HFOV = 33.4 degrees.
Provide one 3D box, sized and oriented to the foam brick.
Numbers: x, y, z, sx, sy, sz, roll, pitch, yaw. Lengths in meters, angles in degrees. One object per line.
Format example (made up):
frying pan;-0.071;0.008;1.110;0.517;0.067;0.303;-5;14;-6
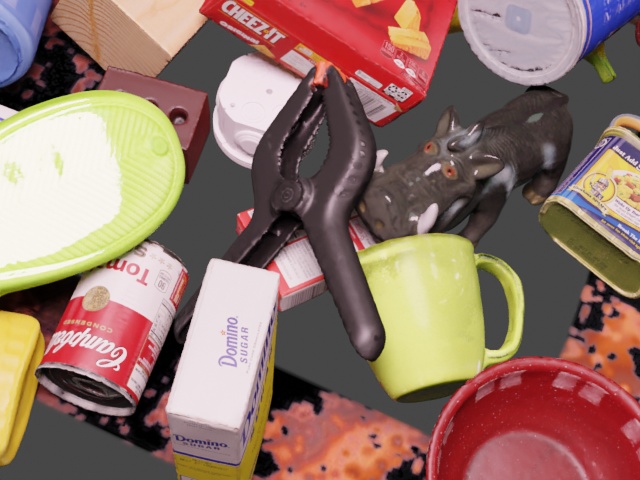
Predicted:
foam brick;-0.124;-0.083;0.779;0.078;0.051;0.053;15;62;1

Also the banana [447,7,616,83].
banana;0.147;-0.178;0.866;0.197;0.037;0.069;9;61;-2

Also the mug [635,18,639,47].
mug;0.315;-0.174;0.862;0.117;0.093;0.081;5;49;37

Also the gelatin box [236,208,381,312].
gelatin box;-0.005;0.001;0.760;0.089;0.030;0.073;-22;64;-17

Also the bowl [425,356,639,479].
bowl;0.140;0.159;0.677;0.162;0.055;0.162;3;66;-7

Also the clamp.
clamp;-0.004;-0.018;0.698;0.165;0.036;0.210;9;75;38

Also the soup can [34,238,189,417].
soup can;-0.133;0.055;0.697;0.068;0.068;0.102;18;62;3

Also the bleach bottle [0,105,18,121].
bleach bottle;-0.240;-0.059;0.749;0.250;0.068;0.102;12;61;-3

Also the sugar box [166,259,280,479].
sugar box;-0.054;0.093;0.624;0.048;0.176;0.093;13;62;1

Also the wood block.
wood block;-0.098;-0.221;0.817;0.090;0.091;0.206;43;64;-12

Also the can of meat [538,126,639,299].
can of meat;0.223;-0.019;0.782;0.102;0.057;0.083;40;67;14

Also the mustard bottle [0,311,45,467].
mustard bottle;-0.279;0.081;0.673;0.191;0.058;0.096;9;62;-1

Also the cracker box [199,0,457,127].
cracker box;0.027;-0.217;0.783;0.164;0.072;0.213;30;63;-21

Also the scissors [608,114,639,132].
scissors;0.327;-0.068;0.841;0.202;0.016;0.096;19;62;4

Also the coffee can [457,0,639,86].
coffee can;0.183;-0.189;0.785;0.103;0.103;0.140;42;54;15

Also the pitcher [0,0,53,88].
pitcher;-0.235;-0.236;0.783;0.145;0.149;0.243;12;57;-15
